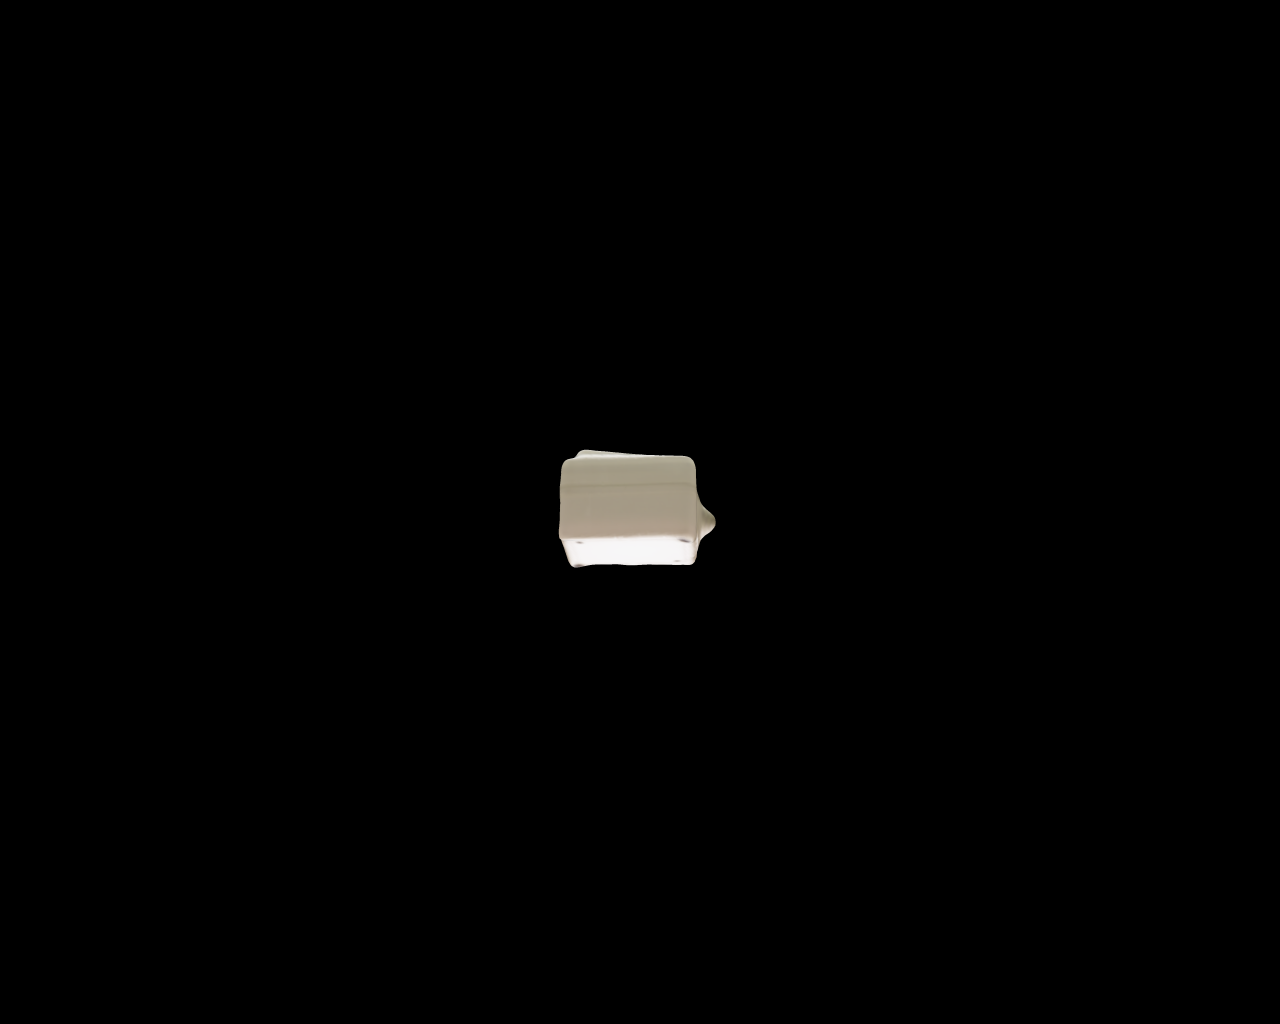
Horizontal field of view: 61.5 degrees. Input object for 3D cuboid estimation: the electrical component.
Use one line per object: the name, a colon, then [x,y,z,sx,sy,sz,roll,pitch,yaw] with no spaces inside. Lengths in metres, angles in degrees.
electrical component: [0.001,-0.003,0.650,0.096,0.061,0.061,-1,-19,2]
